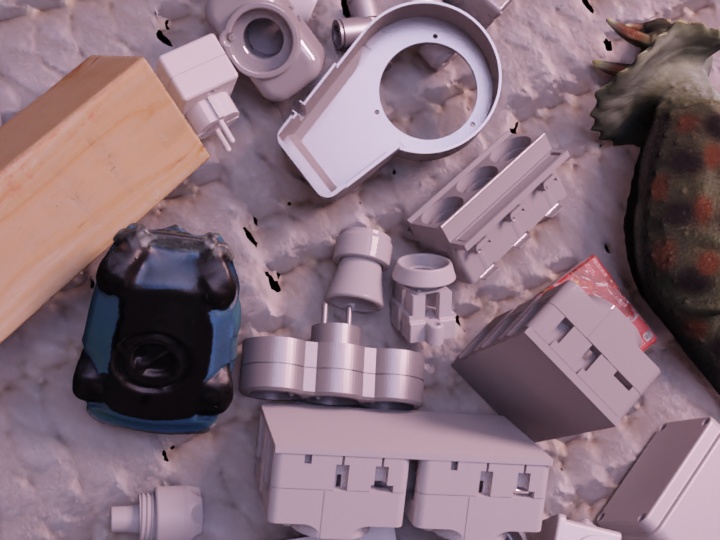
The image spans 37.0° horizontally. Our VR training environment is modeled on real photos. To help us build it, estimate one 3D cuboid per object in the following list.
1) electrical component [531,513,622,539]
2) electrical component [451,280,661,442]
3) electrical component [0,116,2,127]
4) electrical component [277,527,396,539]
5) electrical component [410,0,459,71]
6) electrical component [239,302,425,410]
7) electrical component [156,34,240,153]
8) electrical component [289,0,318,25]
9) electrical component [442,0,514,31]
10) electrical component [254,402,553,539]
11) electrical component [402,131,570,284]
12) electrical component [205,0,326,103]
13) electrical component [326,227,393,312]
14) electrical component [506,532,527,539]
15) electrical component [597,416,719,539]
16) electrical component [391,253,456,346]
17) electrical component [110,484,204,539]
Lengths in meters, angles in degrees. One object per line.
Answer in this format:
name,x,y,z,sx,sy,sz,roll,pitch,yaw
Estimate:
electrical component,0.150,0.229,0.779,0.048,0.099,0.099,13,72,1
electrical component,0.141,0.069,0.789,0.089,0.150,0.062,46,70,-1
electrical component,-0.280,-0.104,0.773,0.043,0.043,0.081,-12,79,-18
electrical component,-0.015,0.257,0.743,0.089,0.062,0.150,-5,77,-17
electrical component,0.062,-0.200,0.894,0.045,0.045,0.055,-39,89,-21
electrical component,-0.019,0.060,0.799,0.138,0.052,0.073,7,73,-14
electrical component,-0.116,-0.125,0.812,0.047,0.066,0.076,-29,85,-21
electrical component,-0.063,-0.245,0.860,0.077,0.043,0.079,24,104,-9
electrical component,0.112,-0.252,0.912,0.061,0.062,0.096,41,69,-2
electrical component,0.025,0.140,0.750,0.186,0.105,0.060,5,97,-11
electrical component,0.104,-0.049,0.852,0.121,0.079,0.063,-42,119,-21
electrical component,-0.072,-0.179,0.824,0.054,0.059,0.095,-34,104,13
electrical component,0.000,0.000,0.824,0.045,0.045,0.055,13,72,-12
electrical component,0.093,0.205,0.791,0.045,0.055,0.045,4,75,-15
electrical component,0.246,0.173,0.831,0.057,0.078,0.113,43,69,-5
electrical component,0.048,0.020,0.820,0.048,0.066,0.055,-6,110,-17
electrical component,-0.140,0.170,0.740,0.062,0.043,0.043,1,76,-15
